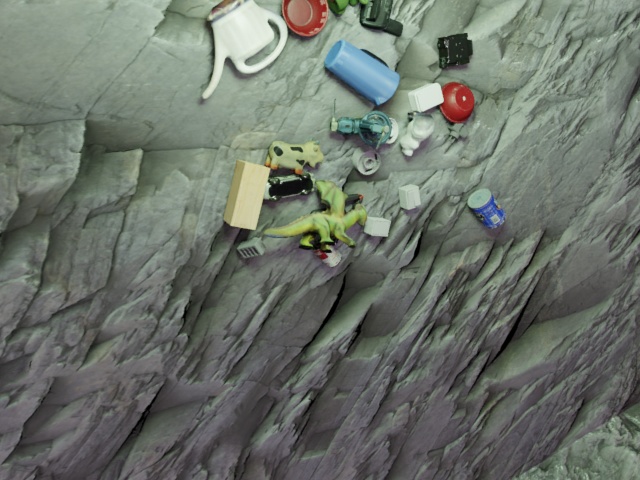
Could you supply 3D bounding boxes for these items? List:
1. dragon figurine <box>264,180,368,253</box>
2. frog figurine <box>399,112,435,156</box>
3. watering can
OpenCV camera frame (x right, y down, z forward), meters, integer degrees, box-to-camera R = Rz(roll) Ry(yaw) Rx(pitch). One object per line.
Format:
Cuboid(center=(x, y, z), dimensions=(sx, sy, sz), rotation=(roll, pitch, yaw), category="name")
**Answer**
Cuboid(center=(0.005, -0.089, 1.774), dimensions=(0.409, 0.121, 0.246), rotation=(13, 70, -30), category="dragon figurine")
Cuboid(center=(0.357, -0.386, 1.889), dimensions=(0.123, 0.139, 0.158), rotation=(1, 102, -9), category="frog figurine")
Cuboid(center=(-0.260, -0.596, 1.549), dimensions=(0.350, 0.105, 0.221), rotation=(-39, 115, -12), category="watering can")
